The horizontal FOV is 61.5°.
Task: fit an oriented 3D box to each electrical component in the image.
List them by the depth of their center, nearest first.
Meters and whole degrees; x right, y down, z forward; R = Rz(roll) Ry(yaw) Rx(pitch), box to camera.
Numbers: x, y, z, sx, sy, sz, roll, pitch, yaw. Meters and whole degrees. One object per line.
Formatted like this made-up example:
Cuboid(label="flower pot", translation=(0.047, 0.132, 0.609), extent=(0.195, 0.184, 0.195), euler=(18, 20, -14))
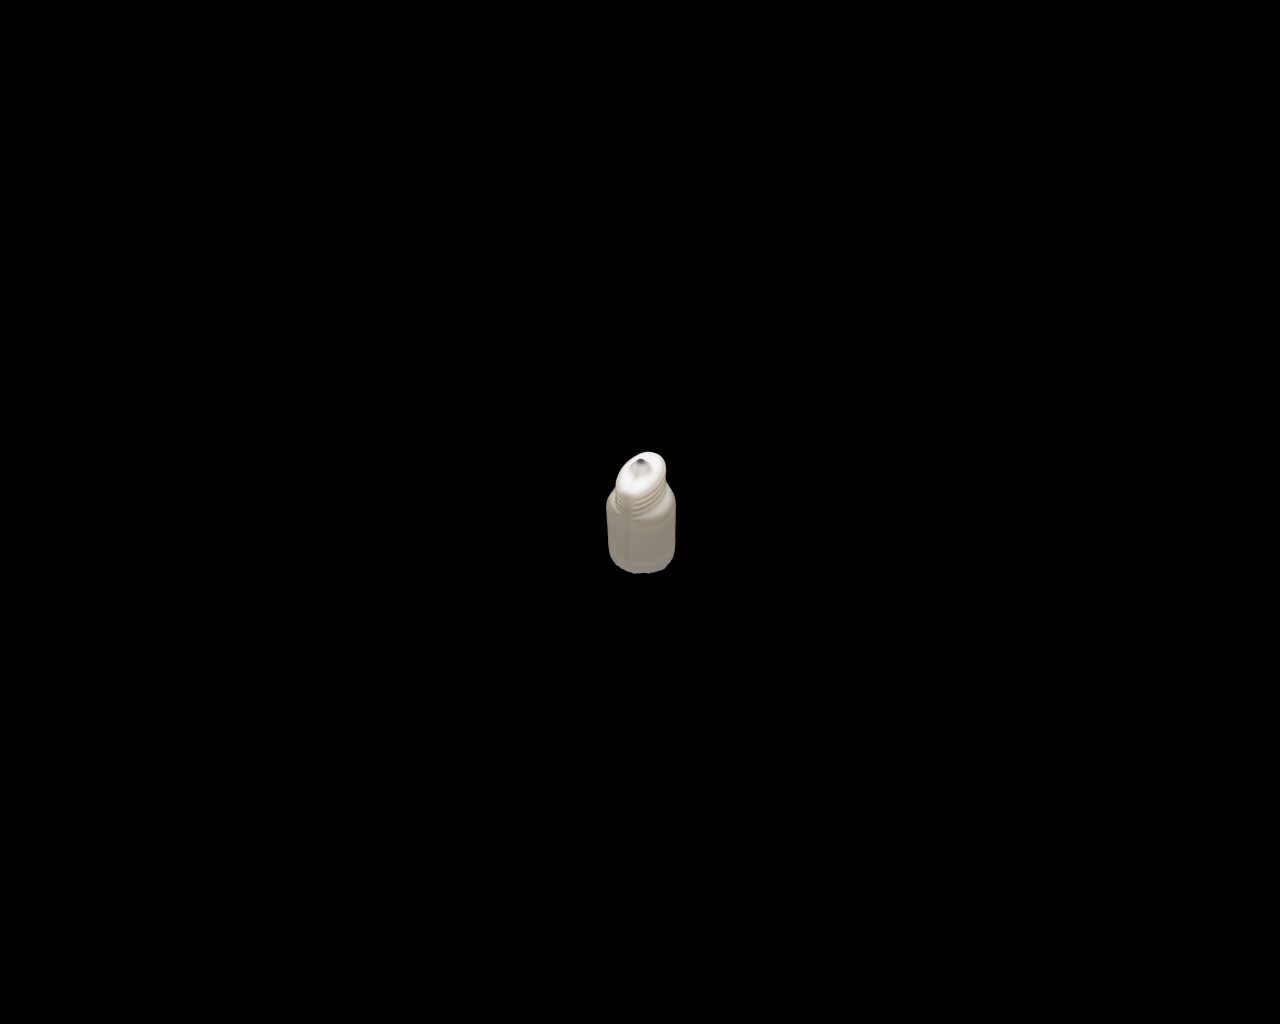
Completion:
Cuboid(label="electrical component", translation=(0.001, -0.003, 0.650), extent=(0.043, 0.043, 0.080), euler=(0, -45, 0))
